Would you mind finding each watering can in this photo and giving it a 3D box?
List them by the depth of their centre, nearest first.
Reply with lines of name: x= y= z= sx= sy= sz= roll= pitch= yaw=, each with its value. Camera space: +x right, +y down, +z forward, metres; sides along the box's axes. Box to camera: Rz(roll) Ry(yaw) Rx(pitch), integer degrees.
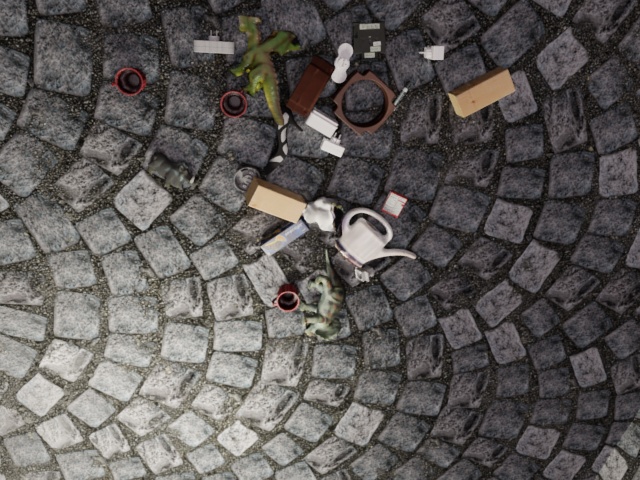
watering can: x=0.208 y=0.023 z=2.056 sx=0.344 sy=0.223 sz=0.106 roll=42 pitch=13 yaw=-18

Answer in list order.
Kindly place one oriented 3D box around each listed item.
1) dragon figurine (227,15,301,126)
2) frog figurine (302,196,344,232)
dragon figurine: x=-0.166 y=-0.597 z=1.727 sx=0.240 sy=0.414 sz=0.122 roll=-44 pitch=-17 yaw=17
frog figurine: x=0.006 y=-0.101 z=2.012 sx=0.159 sy=0.134 sz=0.125 roll=5 pitch=37 yaw=32
